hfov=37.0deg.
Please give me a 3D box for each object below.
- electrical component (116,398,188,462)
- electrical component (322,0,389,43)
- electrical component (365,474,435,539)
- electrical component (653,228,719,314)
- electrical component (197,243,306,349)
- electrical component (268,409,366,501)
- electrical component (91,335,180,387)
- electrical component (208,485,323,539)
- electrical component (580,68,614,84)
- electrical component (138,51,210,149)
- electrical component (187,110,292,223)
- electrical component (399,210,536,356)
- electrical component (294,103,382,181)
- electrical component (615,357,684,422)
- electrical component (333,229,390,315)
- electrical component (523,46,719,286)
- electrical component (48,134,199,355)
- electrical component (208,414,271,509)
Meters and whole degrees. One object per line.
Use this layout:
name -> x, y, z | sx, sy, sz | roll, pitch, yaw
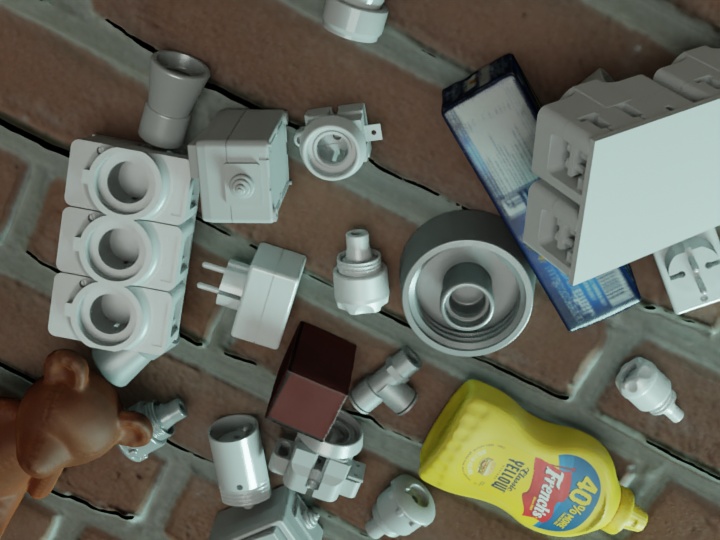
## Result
electrical component -> -0.177, 0.130, 0.913 | 0.062, 0.048, 0.048 | -29, 109, 9
electrical component -> 0.000, -0.191, 0.744 | 0.045, 0.045, 0.055 | 17, 116, -2
electrical component -> 0.031, 0.210, 0.929 | 0.048, 0.048, 0.062 | 40, 119, -13
electrical component -> 0.242, -0.008, 0.787 | 0.047, 0.075, 0.083 | -20, 111, 14
electrical component -> -0.090, 0.015, 0.847 | 0.077, 0.047, 0.065 | 17, 115, -3
electrical component -> -0.031, 0.151, 0.900 | 0.078, 0.058, 0.057 | 19, 118, -3
electrical component -> -0.181, 0.061, 0.882 | 0.065, 0.044, 0.044 | -33, 108, 14
electrical component -> -0.078, 0.237, 0.942 | 0.096, 0.061, 0.061 | -26, 110, 16
electrical component -> 0.166, -0.107, 0.762 | 0.047, 0.055, 0.055 | -34, 107, 23
electrical component -> -0.140, -0.123, 0.792 | 0.044, 0.044, 0.065 | 20, 120, -4
electrical component -> -0.087, -0.074, 0.778 | 0.061, 0.096, 0.061 | 1, 115, 5
electrical component -> 0.082, 0.015, 0.823 | 0.108, 0.060, 0.108 | 2, 115, 5
electrical component -> -0.018, -0.094, 0.784 | 0.066, 0.055, 0.048 | -6, 114, 9
electrical component -> 0.236, 0.099, 0.861 | 0.061, 0.035, 0.035 | 41, 112, -16
electrical component -> 0.000, 0.000, 0.834 | 0.043, 0.043, 0.062 | -2, 113, 7
electrical component -> 0.199, -0.076, 0.712 | 0.186, 0.060, 0.105 | -20, 131, -25
electrical component -> -0.177, -0.019, 0.813 | 0.089, 0.061, 0.150 | 11, 101, 1
electrical component -> -0.102, 0.169, 0.923 | 0.043, 0.043, 0.081 | -4, 115, 8
